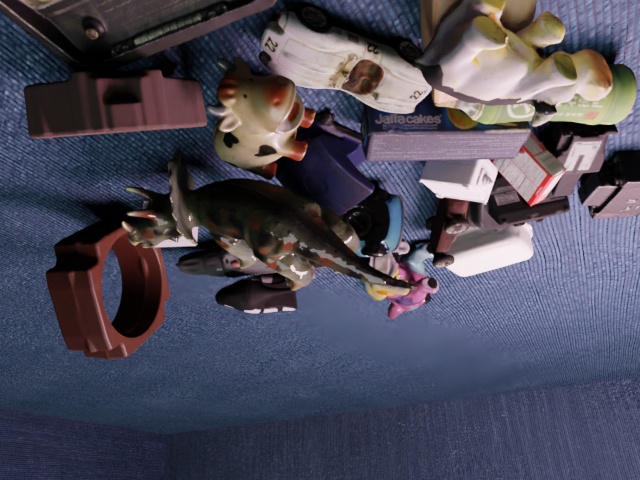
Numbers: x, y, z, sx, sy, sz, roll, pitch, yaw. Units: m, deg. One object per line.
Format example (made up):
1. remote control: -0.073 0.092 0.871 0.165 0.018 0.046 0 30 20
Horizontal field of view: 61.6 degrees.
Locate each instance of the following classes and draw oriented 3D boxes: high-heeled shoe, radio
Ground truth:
1. high-heeled shoe: -0.120 0.104 1.053 0.145 0.086 0.248 -7 175 -4
2. radio: -0.157 -0.233 0.460 0.230 0.073 0.131 -11 151 19

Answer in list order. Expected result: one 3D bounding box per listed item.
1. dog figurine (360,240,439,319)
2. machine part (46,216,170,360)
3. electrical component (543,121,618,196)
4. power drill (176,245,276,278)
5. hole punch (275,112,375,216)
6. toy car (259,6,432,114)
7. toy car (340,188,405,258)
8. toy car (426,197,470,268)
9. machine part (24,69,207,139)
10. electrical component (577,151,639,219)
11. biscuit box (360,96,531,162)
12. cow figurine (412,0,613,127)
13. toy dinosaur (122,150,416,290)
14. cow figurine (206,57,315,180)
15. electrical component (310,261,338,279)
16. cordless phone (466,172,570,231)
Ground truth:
1. dog figurine: 0.149 0.091 1.091 0.192 0.108 0.219 2 155 -10
2. machine part: -0.338 0.074 0.874 0.087 0.201 0.201 -4 109 14
3. electrical component: 0.348 -0.117 0.738 0.075 0.048 0.119 -4 142 3
4. power drill: -0.143 0.010 0.932 0.232 0.086 0.207 -1 150 -7
5. hole punch: 0.006 -0.094 0.738 0.115 0.092 0.142 19 150 -29
6. toy car: 0.033 -0.190 0.582 0.202 0.056 0.073 10 151 -23
7. toy car: 0.055 -0.023 0.866 0.162 0.109 0.103 2 171 11
8. toy car: 0.211 -0.024 0.884 0.053 0.089 0.202 -8 153 1
9. machine part: -0.212 -0.140 0.566 0.179 0.056 0.179 -4 -169 1
10. electrical component: 0.475 -0.083 0.829 0.134 0.058 0.114 -3 151 -1
11. biscuit box: 0.155 -0.142 0.683 0.203 0.059 0.062 -1 154 -3
12. cow figurine: 0.169 -0.144 0.469 0.167 0.068 0.098 14 154 -23
13. toy dinosaur: -0.081 -0.025 0.708 0.405 0.131 0.192 9 163 30
14. cow figurine: -0.075 -0.136 0.616 0.127 0.085 0.195 15 168 -21
15. electrical component: 0.017 0.048 1.031 0.102 0.045 0.078 -9 173 15
16. cordless phone: 0.303 -0.054 0.867 0.147 0.088 0.184 -12 168 -2
